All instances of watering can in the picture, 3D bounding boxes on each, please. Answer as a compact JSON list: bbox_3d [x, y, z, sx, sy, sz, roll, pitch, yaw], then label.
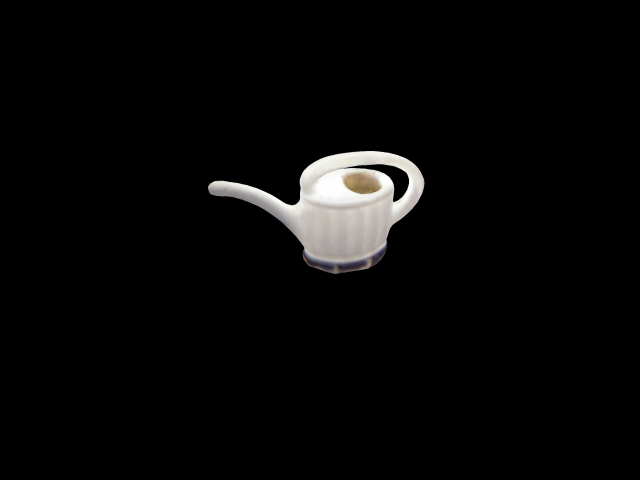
[{"bbox_3d":[0.003,-0.043,0.850,0.348,0.219,0.106,-9,41,-10],"label":"watering can"}]
